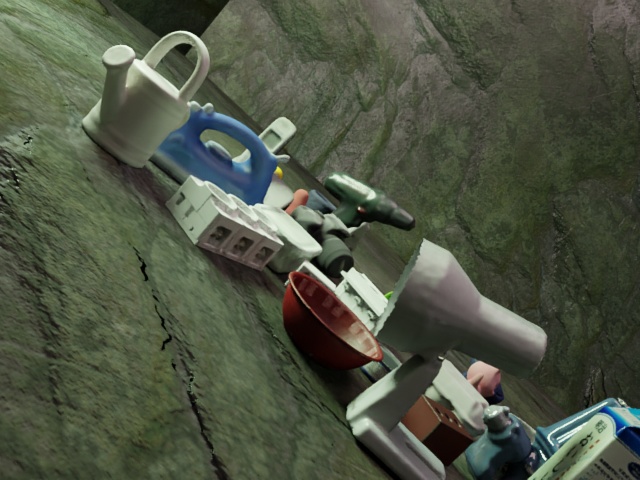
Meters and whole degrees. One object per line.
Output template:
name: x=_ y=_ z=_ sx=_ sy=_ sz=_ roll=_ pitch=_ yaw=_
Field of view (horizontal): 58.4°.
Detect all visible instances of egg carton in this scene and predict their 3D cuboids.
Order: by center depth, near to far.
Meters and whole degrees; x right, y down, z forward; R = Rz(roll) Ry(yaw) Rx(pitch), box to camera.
egg carton: x=0.206 y=0.251 z=0.921 sx=0.150 sy=0.069 sz=0.108 roll=47 pitch=10 yaw=32

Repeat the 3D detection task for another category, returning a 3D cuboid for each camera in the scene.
camera: x=0.011 y=0.004 z=1.170 sx=0.144 sy=0.100 sz=0.136 roll=35 pitch=11 yaw=-41

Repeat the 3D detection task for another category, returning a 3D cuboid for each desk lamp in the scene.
desk lamp: x=0.123 y=0.135 z=0.622 sx=0.203 sy=0.213 sz=0.118 roll=42 pitch=8 yaw=3

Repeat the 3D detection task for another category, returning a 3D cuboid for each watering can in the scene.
watering can: x=-0.231 y=-0.204 z=0.790 sx=0.101 sy=0.194 sz=0.173 roll=42 pitch=8 yaw=-1

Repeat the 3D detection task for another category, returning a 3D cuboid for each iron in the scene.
iron: x=-0.175 y=-0.150 z=0.956 sx=0.259 sy=0.141 sz=0.118 roll=36 pitch=10 yaw=-35

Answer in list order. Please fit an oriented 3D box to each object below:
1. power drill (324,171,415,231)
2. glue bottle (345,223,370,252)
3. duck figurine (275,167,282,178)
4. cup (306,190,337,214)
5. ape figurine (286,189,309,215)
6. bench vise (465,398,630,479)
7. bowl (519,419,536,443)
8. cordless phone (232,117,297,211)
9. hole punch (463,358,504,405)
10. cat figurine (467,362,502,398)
power drill: x=0.072 y=-0.038 z=1.298 sx=0.229 sy=0.208 sz=0.076 roll=45 pitch=8 yaw=19
glue bottle: x=0.091 y=-0.027 z=1.450 sx=0.078 sy=0.173 sz=0.037 roll=33 pitch=12 yaw=-50
duck figurine: x=-0.120 y=-0.132 z=1.319 sx=0.077 sy=0.086 sz=0.105 roll=45 pitch=8 yaw=18
cup: x=-0.014 y=-0.066 z=1.439 sx=0.092 sy=0.095 sz=0.118 roll=41 pitch=8 yaw=-5
ape figurine: x=-0.059 y=-0.072 z=1.273 sx=0.078 sy=0.092 sz=0.076 roll=41 pitch=8 yaw=-8
bench vise: x=0.323 y=0.283 z=0.771 sx=0.208 sy=0.219 sz=0.121 roll=37 pitch=9 yaw=-29
bowl: x=0.349 y=0.373 z=0.941 sx=0.167 sy=0.074 sz=0.167 roll=41 pitch=8 yaw=-7
cordless phone: x=-0.095 y=-0.141 z=1.131 sx=0.147 sy=0.185 sz=0.094 roll=43 pitch=8 yaw=9
hole punch: x=0.361 y=0.310 z=1.263 sx=0.109 sy=0.091 sz=0.100 roll=35 pitch=10 yaw=-40
cat figurine: x=0.297 y=0.269 z=1.079 sx=0.067 sy=0.117 sz=0.128 roll=46 pitch=9 yaw=26
